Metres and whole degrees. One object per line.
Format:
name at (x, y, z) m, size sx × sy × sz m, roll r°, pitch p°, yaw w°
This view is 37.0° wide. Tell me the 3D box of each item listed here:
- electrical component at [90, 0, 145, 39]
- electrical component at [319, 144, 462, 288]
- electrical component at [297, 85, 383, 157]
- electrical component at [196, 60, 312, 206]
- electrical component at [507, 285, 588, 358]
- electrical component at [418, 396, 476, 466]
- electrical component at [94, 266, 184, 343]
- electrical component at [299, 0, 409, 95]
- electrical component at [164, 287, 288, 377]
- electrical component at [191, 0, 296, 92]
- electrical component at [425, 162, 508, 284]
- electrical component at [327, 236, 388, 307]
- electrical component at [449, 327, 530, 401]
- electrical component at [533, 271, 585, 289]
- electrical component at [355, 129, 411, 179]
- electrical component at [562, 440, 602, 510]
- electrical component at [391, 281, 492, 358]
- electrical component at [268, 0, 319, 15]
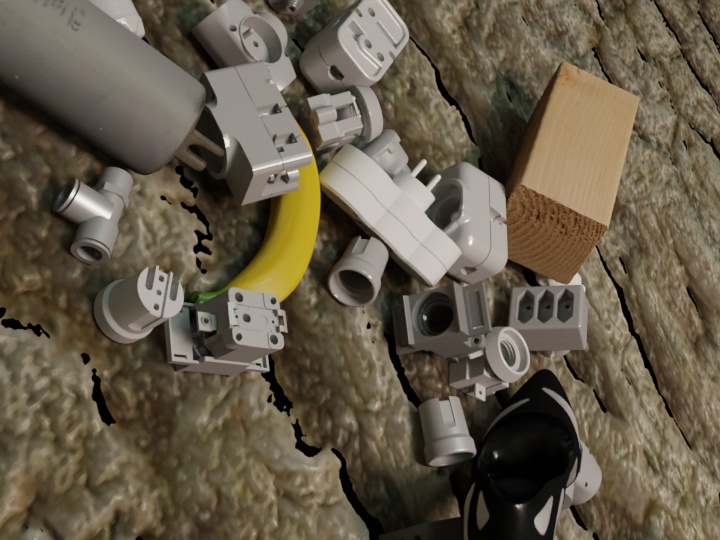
electrical component at (-0.179, -0.181, 0.738) m, size 0.043 × 0.043 × 0.062 m, roll -27°, pitch 90°, yaw -50°
electrical component at (0.035, -0.055, 0.869) m, size 0.138 × 0.052 × 0.073 m, roll 43°, pitch 84°, yaw -27°
electrical component at (-0.015, -0.121, 0.865) m, size 0.055 × 0.066 × 0.048 m, roll -18°, pitch 83°, yaw -17°
electrical component at (-0.083, -0.098, 0.773) m, size 0.056 × 0.050 × 0.089 m, roll -18°, pitch 70°, yaw -27°
electrical component at (0.176, 0.055, 0.988) m, size 0.076 × 0.066 × 0.047 m, roll 65°, pitch 29°, yaw -49°
electrical component at (0.067, 0.127, 0.848) m, size 0.040 × 0.040 × 0.046 m, roll 13°, pitch 56°, yaw -43°
electrical component at (-0.138, 0.021, 0.675) m, size 0.040 × 0.046 × 0.040 m, roll 24°, pitch 54°, yaw -38°
electrical component at (-0.007, -0.186, 0.913) m, size 0.053 × 0.059 × 0.095 m, roll 49°, pitch 42°, yaw -17°
electrical component at (-0.086, 0.041, 0.708) m, size 0.081 × 0.064 × 0.042 m, roll 11°, pitch 64°, yaw -44°
electrical component at (-0.082, -0.176, 0.839) m, size 0.077 × 0.044 × 0.079 m, roll 52°, pitch 42°, yaw -15°
electrical component at (0.090, -0.043, 0.949) m, size 0.059 × 0.054 × 0.095 m, roll 27°, pitch 52°, yaw -36°
electrical component at (0.000, 0.000, 0.841) m, size 0.040 × 0.040 × 0.046 m, roll 48°, pitch 38°, yaw -19°
electrical component at (0.109, 0.076, 0.905) m, size 0.048 × 0.055 × 0.066 m, roll 29°, pitch 51°, yaw -34°
electrical component at (0.200, 0.009, 1.055) m, size 0.061 × 0.035 × 0.035 m, roll 29°, pitch 51°, yaw -38°
electrical component at (0.022, -0.084, 0.906) m, size 0.062 × 0.048 × 0.048 m, roll 55°, pitch 40°, yaw -22°
electrical component at (0.166, 0.179, 0.923) m, size 0.077 × 0.043 × 0.079 m, roll 41°, pitch 45°, yaw -25°
electrical component at (0.070, 0.043, 0.868) m, size 0.064 × 0.081 × 0.042 m, roll 31°, pitch 48°, yaw -57°
electrical component at (-0.051, -0.248, 0.910) m, size 0.043 × 0.043 × 0.081 m, roll 34°, pitch 49°, yaw -31°
